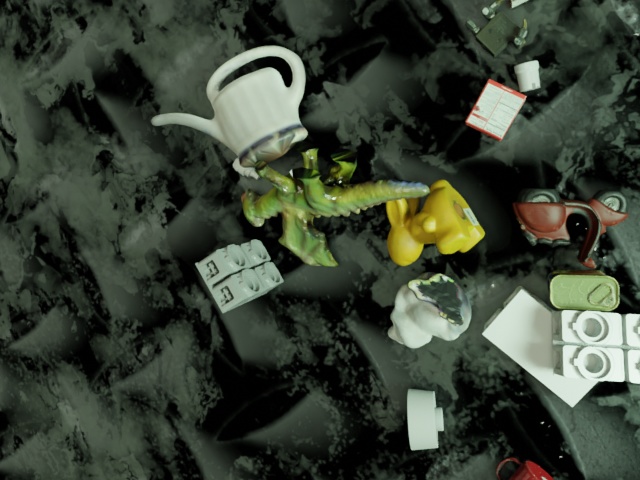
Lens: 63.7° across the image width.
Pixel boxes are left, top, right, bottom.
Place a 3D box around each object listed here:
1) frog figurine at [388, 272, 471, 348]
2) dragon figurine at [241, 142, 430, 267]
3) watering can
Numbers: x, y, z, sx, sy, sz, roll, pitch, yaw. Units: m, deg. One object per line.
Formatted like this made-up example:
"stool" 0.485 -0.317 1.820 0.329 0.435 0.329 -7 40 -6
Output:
"frog figurine" 0.202 0.142 0.971 0.138 0.125 0.155 27 139 7
"dragon figurine" 0.003 -0.051 1.005 0.412 0.124 0.237 18 130 25
"watering can" -0.171 -0.247 1.056 0.345 0.104 0.225 -26 86 15
